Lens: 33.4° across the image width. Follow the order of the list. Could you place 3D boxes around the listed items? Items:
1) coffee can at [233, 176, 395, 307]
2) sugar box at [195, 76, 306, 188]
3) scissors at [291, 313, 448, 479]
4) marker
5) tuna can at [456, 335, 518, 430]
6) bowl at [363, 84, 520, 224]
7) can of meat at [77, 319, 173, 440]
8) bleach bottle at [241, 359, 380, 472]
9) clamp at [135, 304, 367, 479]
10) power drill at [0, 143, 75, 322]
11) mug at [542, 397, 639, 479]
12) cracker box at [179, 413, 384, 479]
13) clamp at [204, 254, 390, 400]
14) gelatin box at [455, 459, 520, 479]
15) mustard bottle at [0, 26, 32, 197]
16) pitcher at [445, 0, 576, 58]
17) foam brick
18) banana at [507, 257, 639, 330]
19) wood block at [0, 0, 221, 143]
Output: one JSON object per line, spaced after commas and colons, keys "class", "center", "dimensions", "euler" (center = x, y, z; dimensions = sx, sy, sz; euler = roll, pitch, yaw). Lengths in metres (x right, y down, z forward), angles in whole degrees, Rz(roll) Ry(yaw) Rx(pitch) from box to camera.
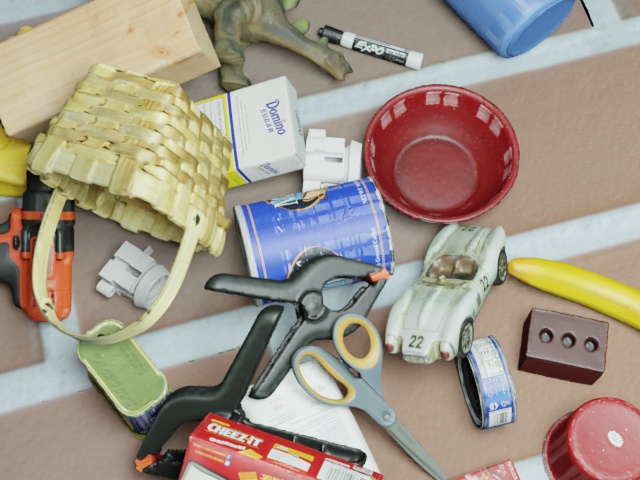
{"class": "coffee can", "center": [-0.007, 0.001, 1.057], "dimensions": [0.140, 0.103, 0.103], "euler": [-13, 68, -6]}
{"class": "sugar box", "center": [-0.105, -0.100, 1.104], "dimensions": [0.176, 0.048, 0.093], "euler": [-12, 68, 12]}
{"class": "scissors", "center": [0.063, 0.142, 0.990], "dimensions": [0.201, 0.016, 0.096], "euler": [33, 79, -20]}
{"class": "marker", "center": [0.056, -0.216, 1.193], "dimensions": [0.121, 0.020, 0.020], "euler": [18, 68, 7]}
{"class": "tuna can", "center": [0.157, 0.135, 1.012], "dimensions": [0.033, 0.086, 0.086], "euler": [-13, 68, -4]}
{"class": "bowl", "center": [0.124, -0.081, 1.118], "dimensions": [0.162, 0.055, 0.162], "euler": [0, 68, 0]}
{"class": "can of meat", "center": [-0.182, 0.132, 1.012], "dimensions": [0.057, 0.084, 0.102], "euler": [-38, 72, -15]}
{"class": "bleach bottle", "center": [0.012, 0.241, 0.981], "dimensions": [0.102, 0.068, 0.251], "euler": [-23, 72, -9]}
{"class": "clamp", "center": [-0.071, 0.170, 0.950], "dimensions": [0.210, 0.036, 0.164], "euler": [-33, 95, 23]}
{"class": "power drill", "center": [-0.336, -0.011, 1.057], "dimensions": [0.187, 0.057, 0.184], "euler": [0, 91, 4]}
{"class": "mug", "center": [0.256, 0.204, 0.986], "dimensions": [0.093, 0.081, 0.117], "euler": [24, 69, 9]}
{"class": "cracker box", "center": [-0.053, 0.276, 0.908], "dimensions": [0.164, 0.072, 0.214], "euler": [17, 103, 7]}
{"class": "clamp", "center": [-0.020, 0.055, 0.984], "dimensions": [0.171, 0.039, 0.120], "euler": [-32, 102, -19]}
{"class": "gelatin box", "center": [0.161, 0.258, 0.991], "dimensions": [0.073, 0.030, 0.089], "euler": [-19, 69, -8]}
{"class": "mustard bottle", "center": [-0.333, -0.144, 1.139], "dimensions": [0.096, 0.058, 0.191], "euler": [8, 67, 1]}
{"class": "pitcher", "center": [0.176, -0.326, 1.190], "dimensions": [0.149, 0.145, 0.243], "euler": [-37, 76, -2]}
{"class": "foam brick", "center": [0.238, 0.105, 1.043], "dimensions": [0.078, 0.051, 0.053], "euler": [11, 68, 4]}
{"class": "banana", "center": [0.283, 0.057, 1.059], "dimensions": [0.198, 0.069, 0.037], "euler": [24, 100, 15]}
{"class": "wood block", "center": [-0.217, -0.178, 1.056], "dimensions": [0.206, 0.090, 0.090], "euler": [-23, 85, 6]}
